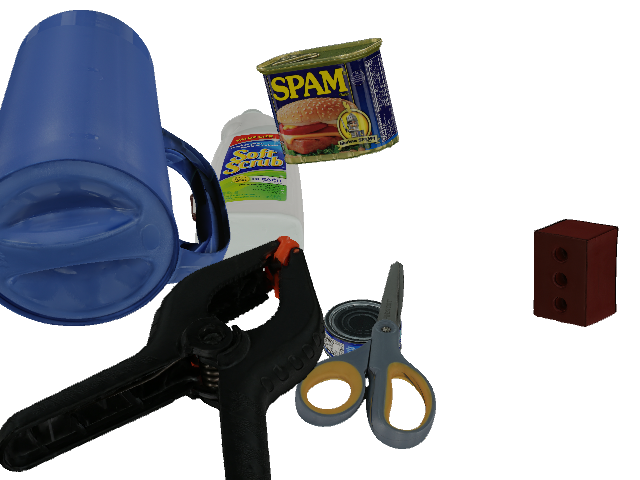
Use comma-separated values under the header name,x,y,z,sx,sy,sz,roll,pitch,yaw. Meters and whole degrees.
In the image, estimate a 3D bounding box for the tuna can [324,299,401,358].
name,x,y,z,sx,sy,sz,roll,pitch,yaw
tuna can,0.045,0.099,1.153,0.086,0.034,0.086,0,30,0

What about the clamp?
name,x,y,z,sx,sy,sz,roll,pitch,yaw
clamp,-0.041,0.061,0.464,0.120,0.039,0.171,27,48,20

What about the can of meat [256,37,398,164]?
name,x,y,z,sx,sy,sz,roll,pitch,yaw
can of meat,0.008,-0.111,0.862,0.102,0.084,0.057,-3,21,31

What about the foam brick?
name,x,y,z,sx,sy,sz,roll,pitch,yaw
foam brick,0.214,0.026,0.897,0.053,0.078,0.051,11,22,42

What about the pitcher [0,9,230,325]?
name,x,y,z,sx,sy,sz,roll,pitch,yaw
pitcher,-0.160,-0.062,0.760,0.145,0.149,0.243,-23,38,9

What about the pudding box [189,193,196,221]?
name,x,y,z,sx,sy,sz,roll,pitch,yaw
pudding box,-0.096,-0.052,1.332,0.090,0.039,0.113,14,33,23

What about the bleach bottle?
name,x,y,z,sx,sy,sz,roll,pitch,yaw
bleach bottle,-0.072,-0.064,1.066,0.102,0.068,0.251,-1,33,-5

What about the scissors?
name,x,y,z,sx,sy,sz,roll,pitch,yaw
scissors,0.026,0.069,0.716,0.096,0.016,0.202,0,30,-7
